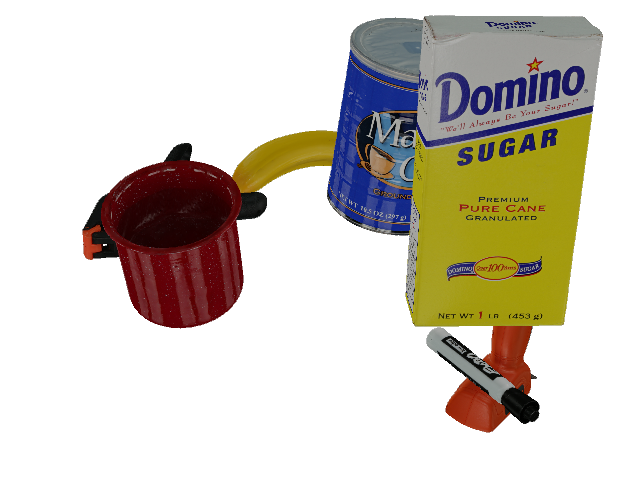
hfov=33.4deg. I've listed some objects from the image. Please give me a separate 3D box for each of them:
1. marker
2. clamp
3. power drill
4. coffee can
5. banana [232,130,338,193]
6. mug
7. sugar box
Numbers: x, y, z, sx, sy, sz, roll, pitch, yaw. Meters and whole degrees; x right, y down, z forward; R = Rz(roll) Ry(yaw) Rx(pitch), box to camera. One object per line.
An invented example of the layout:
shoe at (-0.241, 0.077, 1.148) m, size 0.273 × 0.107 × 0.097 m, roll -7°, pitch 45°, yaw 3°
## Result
marker at (0.120, 0.100, 0.794) m, size 0.020 × 0.020 × 0.121 m, roll 0°, pitch 23°, yaw -32°
clamp at (-0.148, -0.036, 0.970) m, size 0.171 × 0.039 × 0.120 m, roll -21°, pitch 40°, yaw -32°
power drill at (0.166, 0.081, 0.986) m, size 0.057 × 0.188 × 0.184 m, roll 25°, pitch 32°, yaw 27°
coffee can at (0.064, -0.090, 0.842) m, size 0.102 × 0.140 × 0.103 m, roll 6°, pitch 35°, yaw -4°
banana at (-0.017, -0.084, 1.111) m, size 0.197 × 0.037 × 0.070 m, roll -9°, pitch 46°, yaw -32°
mug at (-0.104, -0.001, 0.736) m, size 0.093 × 0.081 × 0.117 m, roll -31°, pitch 49°, yaw -26°
sugar box at (0.100, -0.037, 0.607) m, size 0.093 × 0.176 × 0.048 m, roll -1°, pitch 27°, yaw -3°
